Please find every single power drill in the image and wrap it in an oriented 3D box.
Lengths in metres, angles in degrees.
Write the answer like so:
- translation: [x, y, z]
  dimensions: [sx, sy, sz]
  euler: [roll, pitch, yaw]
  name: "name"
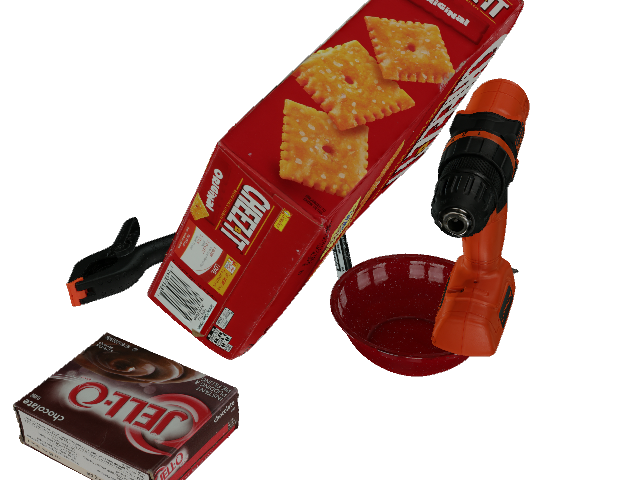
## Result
- translation: [0.118, -0.006, 0.803]
  dimensions: [0.057, 0.188, 0.184]
  euler: [11, 37, 16]
  name: "power drill"

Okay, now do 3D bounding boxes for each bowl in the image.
- translation: [0.089, 0.079, 1.015]
  dimensions: [0.162, 0.055, 0.162]
  euler: [1, 34, -1]
  name: "bowl"

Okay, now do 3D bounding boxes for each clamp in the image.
- translation: [-0.207, 0.021, 1.182]
  dimensions: [0.120, 0.039, 0.171]
  euler: [-4, 28, 30]
  name: "clamp"

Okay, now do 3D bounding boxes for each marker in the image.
- translation: [0.018, -0.009, 1.184]
  dimensions: [0.020, 0.121, 0.020]
  euler: [-10, 28, 5]
  name: "marker"

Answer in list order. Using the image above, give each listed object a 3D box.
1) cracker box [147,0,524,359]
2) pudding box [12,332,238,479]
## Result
- translation: [0.009, -0.049, 0.599]
  dimensions: [0.213, 0.072, 0.164]
  euler: [-47, -5, -35]
  name: "cracker box"
- translation: [-0.122, 0.112, 0.678]
  dimensions: [0.114, 0.039, 0.089]
  euler: [17, 34, 26]
  name: "pudding box"
